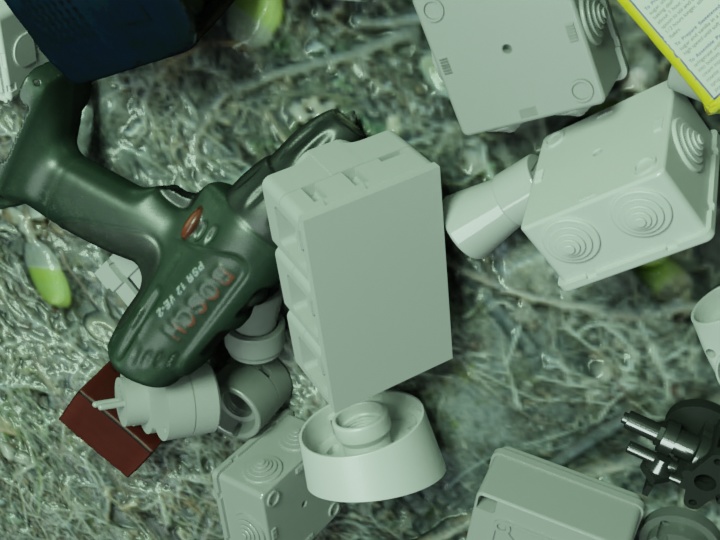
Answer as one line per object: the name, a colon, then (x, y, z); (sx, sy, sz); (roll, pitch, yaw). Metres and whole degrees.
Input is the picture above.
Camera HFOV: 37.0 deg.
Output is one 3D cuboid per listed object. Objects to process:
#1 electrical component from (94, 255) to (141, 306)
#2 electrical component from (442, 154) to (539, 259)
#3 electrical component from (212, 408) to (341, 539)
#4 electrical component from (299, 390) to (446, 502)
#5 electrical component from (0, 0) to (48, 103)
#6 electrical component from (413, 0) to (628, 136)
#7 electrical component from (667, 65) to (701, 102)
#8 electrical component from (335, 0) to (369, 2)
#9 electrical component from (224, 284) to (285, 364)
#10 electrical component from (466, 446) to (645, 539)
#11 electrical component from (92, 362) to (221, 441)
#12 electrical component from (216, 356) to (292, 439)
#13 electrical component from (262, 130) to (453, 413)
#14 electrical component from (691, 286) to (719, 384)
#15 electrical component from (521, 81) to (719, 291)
electrical component: (-0.156, 0.006, 0.793); (0.055, 0.048, 0.066); (51, 129, -1)
electrical component: (0.087, -0.040, 0.638); (0.065, 0.044, 0.044); (-31, 103, 34)
electrical component: (-0.060, 0.169, 0.817); (0.048, 0.100, 0.099); (18, 128, 32)
electrical component: (0.007, 0.128, 0.757); (0.099, 0.099, 0.064); (-3, 113, 29)
electrical component: (-0.259, -0.160, 0.724); (0.096, 0.061, 0.061); (16, 127, 18)
electrical component: (0.085, -0.126, 0.576); (0.100, 0.048, 0.099); (-10, 115, 32)
electrical component: (0.184, -0.106, 0.534); (0.047, 0.055, 0.055); (23, 129, 17)
electrical component: (-0.023, -0.174, 0.603); (0.081, 0.043, 0.043); (10, 125, 22)
electrical component: (-0.076, 0.033, 0.768); (0.045, 0.045, 0.055); (15, 127, 18)
electrical component: (0.132, 0.194, 0.759); (0.109, 0.056, 0.108); (19, 128, 16)
electrical component: (-0.160, 0.095, 0.797); (0.138, 0.074, 0.052); (-1, 95, 64)
electrical component: (-0.086, 0.094, 0.812); (0.055, 0.047, 0.055); (14, 126, 19)
electrical component: (0.000, 0.000, 0.662); (0.061, 0.089, 0.150); (46, 152, 46)
electrical component: (0.242, 0.041, 0.607); (0.079, 0.044, 0.077); (-27, 106, 37)
electrical component: (0.138, -0.046, 0.570); (0.100, 0.099, 0.048); (-23, 121, 37)
